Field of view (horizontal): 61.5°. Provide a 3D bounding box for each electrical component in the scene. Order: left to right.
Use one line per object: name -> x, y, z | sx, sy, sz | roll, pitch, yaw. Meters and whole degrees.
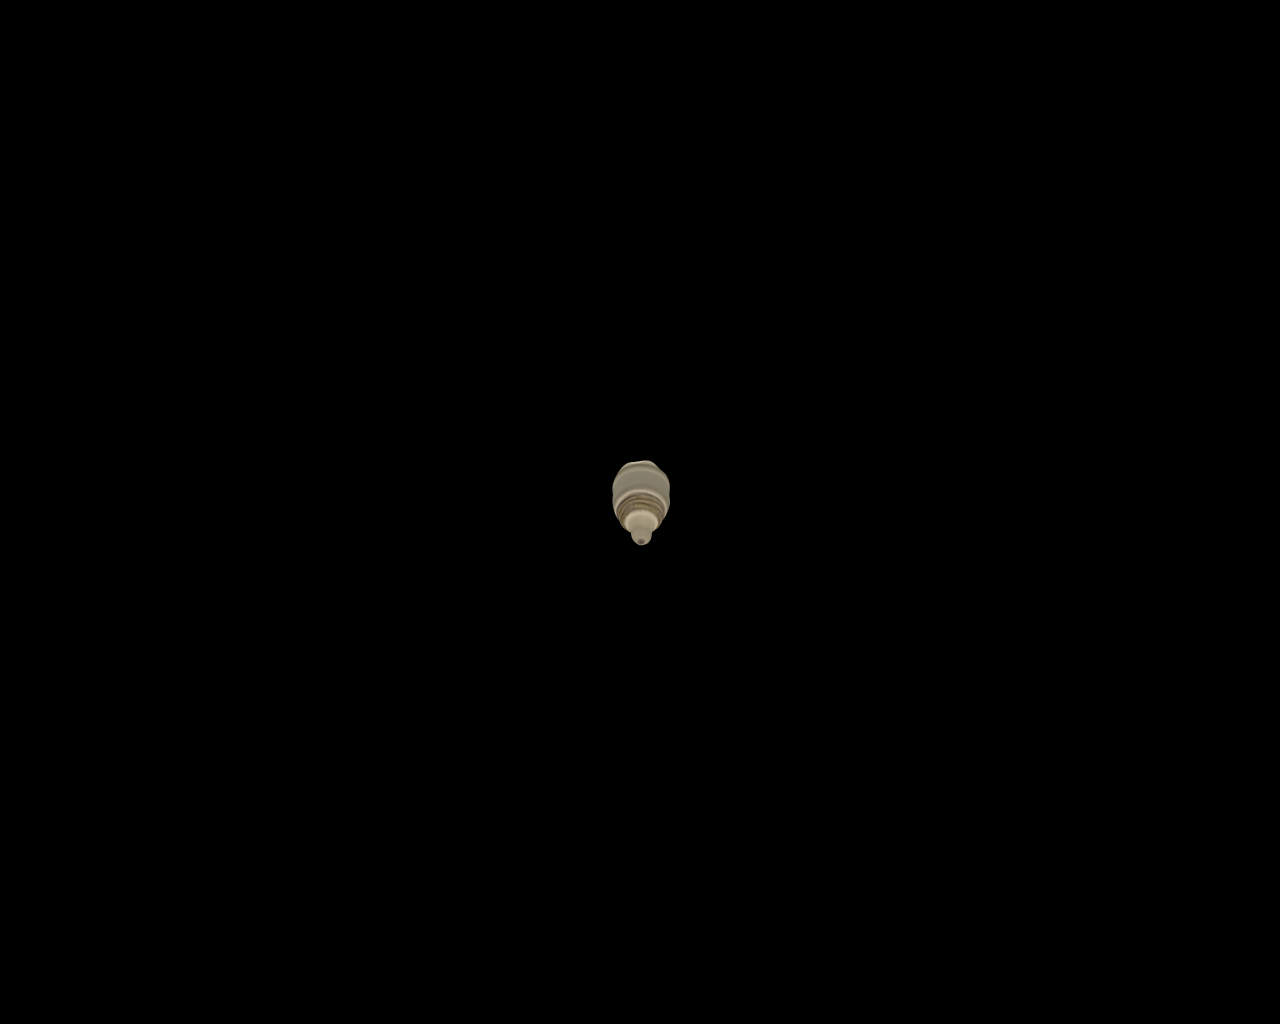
electrical component -> 0.001, -0.003, 0.650 | 0.035, 0.035, 0.061 | 0, 42, 0
